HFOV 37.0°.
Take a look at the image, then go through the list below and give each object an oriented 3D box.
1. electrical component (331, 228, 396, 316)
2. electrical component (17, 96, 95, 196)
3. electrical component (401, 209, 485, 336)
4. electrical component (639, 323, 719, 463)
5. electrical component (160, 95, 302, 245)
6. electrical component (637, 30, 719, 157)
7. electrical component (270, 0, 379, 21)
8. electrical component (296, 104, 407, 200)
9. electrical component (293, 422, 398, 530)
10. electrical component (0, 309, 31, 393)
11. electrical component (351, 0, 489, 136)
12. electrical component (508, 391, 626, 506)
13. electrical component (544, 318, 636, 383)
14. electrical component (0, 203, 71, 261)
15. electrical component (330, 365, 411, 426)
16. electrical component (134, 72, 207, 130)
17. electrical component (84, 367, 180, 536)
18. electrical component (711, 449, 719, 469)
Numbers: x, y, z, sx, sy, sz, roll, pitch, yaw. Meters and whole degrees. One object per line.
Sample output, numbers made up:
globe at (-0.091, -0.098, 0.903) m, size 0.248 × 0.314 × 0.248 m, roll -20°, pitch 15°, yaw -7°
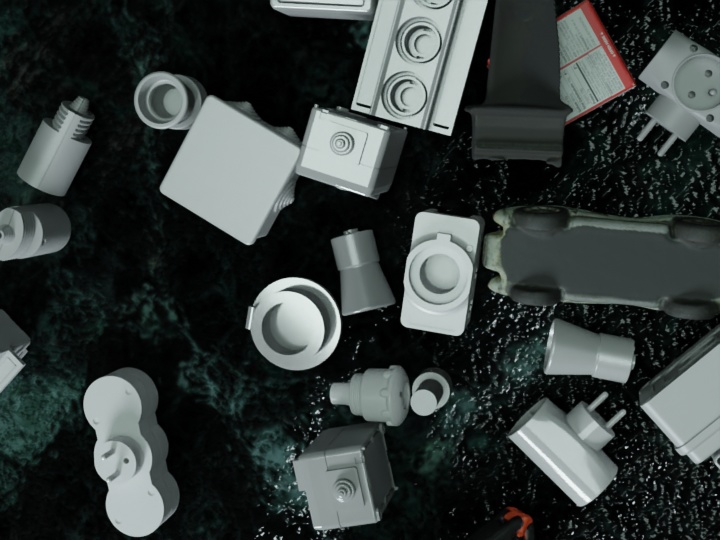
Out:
electrical component at (0.000, 0.000, 0.856) m, size 0.044 × 0.044 × 0.065 m, roll -14°, pitch 88°, yaw 13°
electrical component at (-0.247, -0.107, 0.893) m, size 0.043 × 0.043 × 0.081 m, roll 32°, pitch 102°, yaw 7°
electrical component at (0.064, 0.001, 0.834) m, size 0.050 × 0.056 × 0.089 m, roll 9°, pitch 98°, yaw 11°
electrical component at (0.267, 0.082, 0.790) m, size 0.113 × 0.078 × 0.057 m, roll -43°, pitch 84°, yaw 13°
electrical component at (-0.097, -0.080, 0.862) m, size 0.100 × 0.048 × 0.099 m, roll 31°, pitch 102°, yaw 6°
electrical component at (0.237, -0.121, 0.790) m, size 0.077 × 0.044 × 0.079 m, roll 38°, pitch 102°, yaw 5°
electrical component at (-0.030, -0.227, 0.825) m, size 0.096 × 0.061 × 0.061 m, roll 6°, pitch 98°, yaw 11°
electrical component at (-0.008, -0.088, 0.818) m, size 0.062 × 0.096 × 0.061 m, roll 19°, pitch 101°, yaw 9°
electrical component at (-0.013, 0.163, 0.848) m, size 0.061 × 0.096 × 0.061 m, roll -11°, pitch 94°, yaw 13°
electrical component at (-0.320, 0.064, 0.917) m, size 0.081 × 0.064 × 0.042 m, roll 45°, pitch 103°, yaw 3°
electrical component at (0.049, -0.170, 0.814) m, size 0.079 × 0.063 × 0.121 m, roll 16°, pitch 99°, yaw 10°
electrical component at (0.170, 0.128, 0.833) m, size 0.077 × 0.044 × 0.079 m, roll 45°, pitch 103°, yaw 4°
electrical component at (0.178, 0.064, 0.826) m, size 0.065 × 0.044 × 0.044 m, roll 11°, pitch 99°, yaw 5°
electrical component at (-0.277, -0.032, 0.888) m, size 0.043 × 0.081 × 0.043 m, roll 1°, pitch 97°, yaw 12°
electrical component at (0.007, 0.100, 0.864) m, size 0.062 × 0.048 × 0.048 m, roll 0°, pitch 96°, yaw 18°
electrical component at (-0.150, -0.135, 0.863) m, size 0.045 × 0.055 × 0.045 m, roll 1°, pitch 97°, yaw 11°
electrical component at (-0.197, 0.155, 0.897) m, size 0.052 × 0.074 × 0.138 m, roll -11°, pitch 94°, yaw 13°
electrical component at (0.334, 0.140, 0.794) m, size 0.109 × 0.056 × 0.108 m, roll -43°, pitch 87°, yaw 13°
